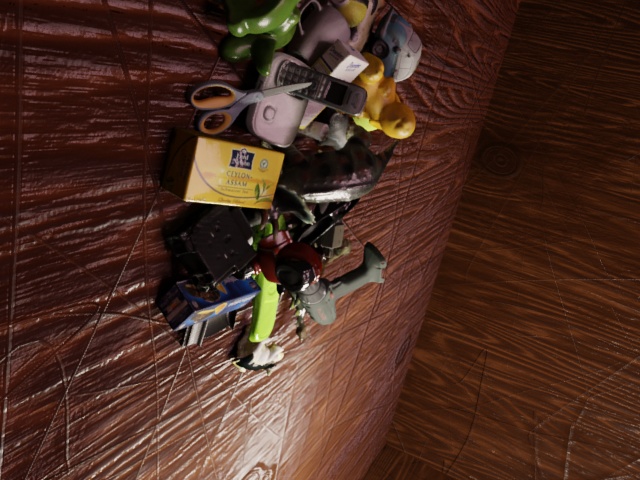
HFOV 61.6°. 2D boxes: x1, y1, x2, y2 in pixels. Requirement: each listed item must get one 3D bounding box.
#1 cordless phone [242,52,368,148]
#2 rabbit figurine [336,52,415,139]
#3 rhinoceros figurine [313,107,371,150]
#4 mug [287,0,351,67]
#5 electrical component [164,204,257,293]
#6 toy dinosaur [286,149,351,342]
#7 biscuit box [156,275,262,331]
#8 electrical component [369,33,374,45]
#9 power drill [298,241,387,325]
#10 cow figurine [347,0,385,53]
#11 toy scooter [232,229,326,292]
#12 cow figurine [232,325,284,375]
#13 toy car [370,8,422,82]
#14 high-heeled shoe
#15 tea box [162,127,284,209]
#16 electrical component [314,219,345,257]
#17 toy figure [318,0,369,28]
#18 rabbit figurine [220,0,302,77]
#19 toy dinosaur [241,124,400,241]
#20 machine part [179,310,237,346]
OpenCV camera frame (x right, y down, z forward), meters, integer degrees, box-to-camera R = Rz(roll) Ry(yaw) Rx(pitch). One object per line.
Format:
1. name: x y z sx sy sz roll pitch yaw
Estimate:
1. cordless phone: -0.024 -0.216 0.896 0.089 0.184 0.146 -6 115 -84
2. rabbit figurine: 0.117 -0.262 1.068 0.122 0.173 0.162 -49 171 8
3. rhinoceros figurine: 0.049 -0.231 1.156 0.073 0.112 0.190 -66 149 -14
4. mug: -0.011 -0.361 0.956 0.107 0.081 0.109 -54 142 -16
5. electrical component: -0.169 0.002 0.872 0.134 0.058 0.114 -48 119 -41
6. toy dinosaur: -0.016 0.023 1.241 0.198 0.105 0.470 -15 118 -59
7. biscuit box: -0.187 0.098 0.940 0.063 0.059 0.202 -43 167 23
8. electrical component: 0.109 -0.407 1.222 0.075 0.048 0.119 -65 158 -11
9. power drill: 0.047 0.090 1.183 0.207 0.086 0.231 -35 149 -19
10. cow figurine: 0.059 -0.405 1.067 0.127 0.086 0.194 -17 127 -70
11. toy scooter: -0.061 0.029 0.960 0.135 0.184 0.075 -41 128 -48
12. cow figurine: -0.136 0.263 1.212 0.098 0.068 0.167 -57 152 -15
13. toy car: 0.158 -0.386 1.121 0.161 0.103 0.109 96 15 -53
14. high-heeled shoe: -0.002 -0.003 1.068 0.086 0.145 0.248 54 43 -63
15. tea box: -0.145 -0.106 0.823 0.169 0.068 0.098 1 110 -47
16. electrical component: 0.019 -0.015 1.160 0.078 0.045 0.102 -27 125 -66
17. toy figure: 0.061 -0.480 0.984 0.082 0.089 0.180 -10 -118 66
18. rabbit figurine: -0.074 -0.327 0.800 0.170 0.121 0.159 4 109 -82
19. toy dinosaur: 0.025 -0.120 1.001 0.405 0.192 0.131 -16 143 -20
20. machine part: -0.206 0.151 1.003 0.139 0.039 0.084 -4 107 -64
